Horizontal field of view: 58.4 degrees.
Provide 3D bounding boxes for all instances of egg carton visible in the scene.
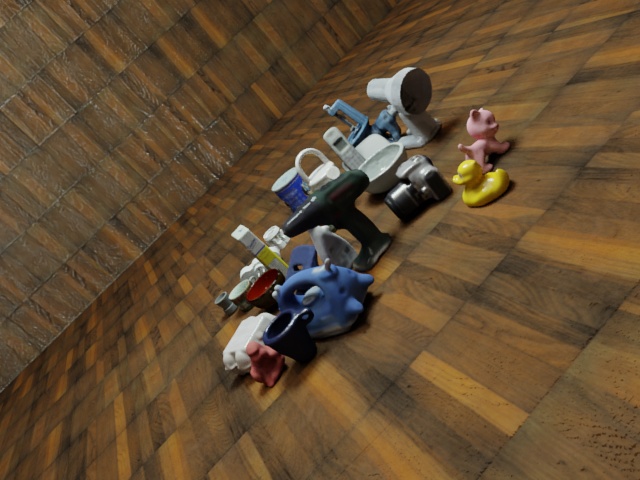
[{"bbox_3d":[-0.152,0.234,1.293,0.107,0.069,0.150,-21,30,44],"label":"egg carton"}]

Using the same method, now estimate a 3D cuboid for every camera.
[{"bbox_3d":[0.204,-0.124,1.305,0.137,0.101,0.143,-41,21,5],"label":"camera"}]

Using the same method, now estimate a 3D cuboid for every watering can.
[{"bbox_3d":[0.014,-0.177,1.614,0.172,0.194,0.101,-16,33,49],"label":"watering can"}]

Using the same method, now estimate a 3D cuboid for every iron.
[{"bbox_3d":[-0.020,0.119,1.179,0.257,0.142,0.119,-24,28,39],"label":"iron"}]

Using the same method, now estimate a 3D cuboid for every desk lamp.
[{"bbox_3d":[0.230,-0.356,1.546,0.118,0.214,0.202,-49,22,-17],"label":"desk lamp"}]

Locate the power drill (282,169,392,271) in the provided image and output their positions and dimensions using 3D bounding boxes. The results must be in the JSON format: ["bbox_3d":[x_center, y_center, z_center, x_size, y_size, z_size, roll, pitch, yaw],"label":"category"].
[{"bbox_3d":[0.052,-0.034,1.251,0.230,0.209,0.075,-51,23,-20],"label":"power drill"}]

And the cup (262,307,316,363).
[{"bbox_3d":[-0.043,0.192,1.146,0.117,0.095,0.091,-37,22,15],"label":"cup"}]

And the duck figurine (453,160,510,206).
[{"bbox_3d":[0.312,-0.122,1.130,0.104,0.086,0.077,-22,29,43],"label":"duck figurine"}]

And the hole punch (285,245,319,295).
[{"bbox_3d":[-0.035,0.073,1.365,0.108,0.091,0.101,-10,39,55],"label":"hole punch"}]

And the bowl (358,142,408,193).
[{"bbox_3d":[0.170,-0.176,1.501,0.167,0.075,0.167,-36,22,17],"label":"bowl"}]

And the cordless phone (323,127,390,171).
[{"bbox_3d":[0.109,-0.266,1.628,0.148,0.185,0.094,-46,21,-7],"label":"cordless phone"}]

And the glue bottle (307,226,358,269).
[{"bbox_3d":[0.012,0.005,1.298,0.037,0.173,0.078,-9,39,55],"label":"glue bottle"}]

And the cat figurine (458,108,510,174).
[{"bbox_3d":[0.341,-0.222,1.226,0.128,0.118,0.067,-49,22,-16],"label":"cat figurine"}]

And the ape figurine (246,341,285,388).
[{"bbox_3d":[-0.118,0.246,1.180,0.078,0.092,0.076,-39,22,11],"label":"ape figurine"}]

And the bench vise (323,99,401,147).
[{"bbox_3d":[0.127,-0.356,1.718,0.207,0.220,0.121,-39,22,10],"label":"bench vise"}]
